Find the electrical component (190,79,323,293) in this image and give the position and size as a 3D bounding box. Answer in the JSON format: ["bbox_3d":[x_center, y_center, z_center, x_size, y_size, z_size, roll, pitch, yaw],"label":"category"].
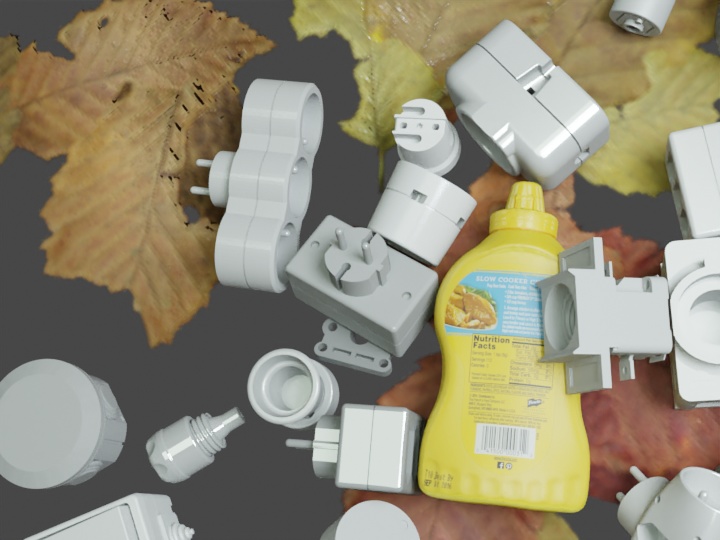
[{"bbox_3d":[-0.074,-0.057,0.695,0.074,0.052,0.138,7,79,15],"label":"electrical component"}]

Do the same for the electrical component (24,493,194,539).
[{"bbox_3d":[-0.148,0.176,0.653,0.096,0.061,0.061,-23,73,7],"label":"electrical component"}]

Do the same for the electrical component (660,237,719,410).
[{"bbox_3d":[0.249,0.027,0.597,0.150,0.061,0.089,-5,76,12],"label":"electrical component"}]

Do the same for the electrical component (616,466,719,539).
[{"bbox_3d":[0.169,0.141,0.592,0.079,0.043,0.077,50,126,52],"label":"electrical component"}]

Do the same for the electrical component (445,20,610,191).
[{"bbox_3d":[0.100,-0.098,0.665,0.059,0.053,0.095,-42,72,1],"label":"electrical component"}]

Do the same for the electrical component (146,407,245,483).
[{"bbox_3d":[-0.101,0.106,0.673,0.061,0.035,0.035,-31,72,2],"label":"electrical component"}]

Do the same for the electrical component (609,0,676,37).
[{"bbox_3d":[0.184,-0.180,0.673,0.044,0.044,0.065,23,88,17],"label":"electrical component"}]

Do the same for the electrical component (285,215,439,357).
[{"bbox_3d":[0.000,0.000,0.645,0.083,0.075,0.047,29,68,23],"label":"electrical component"}]

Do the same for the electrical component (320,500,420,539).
[{"bbox_3d":[0.018,0.194,0.589,0.052,0.073,0.138,0,63,-22],"label":"electrical component"}]

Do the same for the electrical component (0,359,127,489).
[{"bbox_3d":[-0.193,0.099,0.687,0.080,0.051,0.080,-3,76,12],"label":"electrical component"}]

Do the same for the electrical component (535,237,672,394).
[{"bbox_3d":[0.134,0.026,0.590,0.064,0.042,0.081,2,79,-17],"label":"electrical component"}]

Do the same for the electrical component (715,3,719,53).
[{"bbox_3d":[0.269,-0.158,0.636,0.108,0.060,0.108,-3,76,12],"label":"electrical component"}]

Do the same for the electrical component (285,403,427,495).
[{"bbox_3d":[-0.005,0.105,0.634,0.077,0.066,0.047,2,77,14],"label":"electrical component"}]

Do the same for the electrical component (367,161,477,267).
[{"bbox_3d":[0.037,-0.034,0.664,0.055,0.055,0.047,28,88,17],"label":"electrical component"}]

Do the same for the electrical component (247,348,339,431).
[{"bbox_3d":[-0.039,0.074,0.655,0.045,0.055,0.045,-3,76,12],"label":"electrical component"}]

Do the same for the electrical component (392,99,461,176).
[{"bbox_3d":[0.041,-0.083,0.679,0.040,0.046,0.040,-3,76,12],"label":"electrical component"}]

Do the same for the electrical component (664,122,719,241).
[{"bbox_3d":[0.225,-0.051,0.628,0.077,0.047,0.065,-12,75,10],"label":"electrical component"}]
